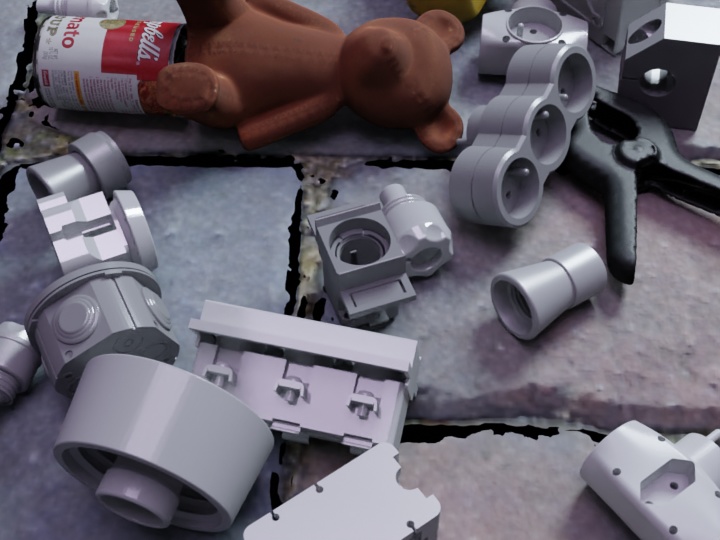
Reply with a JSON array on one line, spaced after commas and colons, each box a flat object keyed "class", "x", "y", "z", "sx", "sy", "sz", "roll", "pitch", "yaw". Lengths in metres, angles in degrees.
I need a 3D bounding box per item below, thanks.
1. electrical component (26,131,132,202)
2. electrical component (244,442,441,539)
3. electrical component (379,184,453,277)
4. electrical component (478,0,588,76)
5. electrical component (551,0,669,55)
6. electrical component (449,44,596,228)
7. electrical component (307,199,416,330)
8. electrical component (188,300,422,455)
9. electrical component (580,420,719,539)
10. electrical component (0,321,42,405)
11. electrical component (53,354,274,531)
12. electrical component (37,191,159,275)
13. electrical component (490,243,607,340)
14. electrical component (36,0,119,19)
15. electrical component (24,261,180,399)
[{"class": "electrical component", "x": -0.188, "y": -0.062, "z": 0.722, "sx": 0.055, "sy": 0.045, "sz": 0.045, "roll": -36, "pitch": 59, "yaw": -24}, {"class": "electrical component", "x": -0.008, "y": 0.140, "z": 0.550, "sx": 0.089, "sy": 0.055, "sz": 0.050, "roll": -29, "pitch": 57, "yaw": -20}, {"class": "electrical component", "x": 0.031, "y": -0.029, "z": 0.692, "sx": 0.043, "sy": 0.043, "sz": 0.062, "roll": -16, "pitch": 52, "yaw": -12}, {"class": "electrical component", "x": 0.130, "y": -0.179, "z": 0.808, "sx": 0.077, "sy": 0.044, "sz": 0.079, "roll": 5, "pitch": 52, "yaw": 5}, {"class": "electrical component", "x": 0.182, "y": -0.239, "z": 0.815, "sx": 0.056, "sy": 0.108, "sz": 0.108, "roll": -31, "pitch": 57, "yaw": -18}, {"class": "electrical component", "x": 0.097, "y": -0.092, "z": 0.724, "sx": 0.074, "sy": 0.052, "sz": 0.138, "roll": 10, "pitch": 64, "yaw": 46}, {"class": "electrical component", "x": 0.000, "y": 0.000, "z": 0.656, "sx": 0.042, "sy": 0.063, "sz": 0.081, "roll": -15, "pitch": 53, "yaw": -12}, {"class": "electrical component", "x": -0.032, "y": 0.063, "z": 0.606, "sx": 0.121, "sy": 0.078, "sz": 0.063, "roll": 10, "pitch": 75, "yaw": 9}, {"class": "electrical component", "x": 0.173, "y": 0.113, "z": 0.576, "sx": 0.079, "sy": 0.043, "sz": 0.077, "roll": -30, "pitch": 57, "yaw": -21}, {"class": "electrical component", "x": -0.211, "y": 0.063, "z": 0.630, "sx": 0.035, "sy": 0.035, "sz": 0.061, "roll": 11, "pitch": 55, "yaw": 10}, {"class": "electrical component", "x": -0.106, "y": 0.097, "z": 0.557, "sx": 0.108, "sy": 0.108, "sz": 0.060, "roll": 15, "pitch": 60, "yaw": 12}, {"class": "electrical component", "x": -0.162, "y": -0.017, "z": 0.676, "sx": 0.057, "sy": 0.058, "sz": 0.078, "roll": -20, "pitch": 68, "yaw": -16}, {"class": "electrical component", "x": 0.119, "y": 0.010, "z": 0.662, "sx": 0.065, "sy": 0.044, "sz": 0.044, "roll": -26, "pitch": 55, "yaw": -23}, {"class": "electrical component", "x": -0.223, "y": -0.205, "z": 0.843, "sx": 0.061, "sy": 0.035, "sz": 0.035, "roll": 4, "pitch": 52, "yaw": 8}, {"class": "electrical component", "x": -0.148, "y": 0.037, "z": 0.621, "sx": 0.080, "sy": 0.080, "sz": 0.051, "roll": -22, "pitch": 60, "yaw": -16}]
